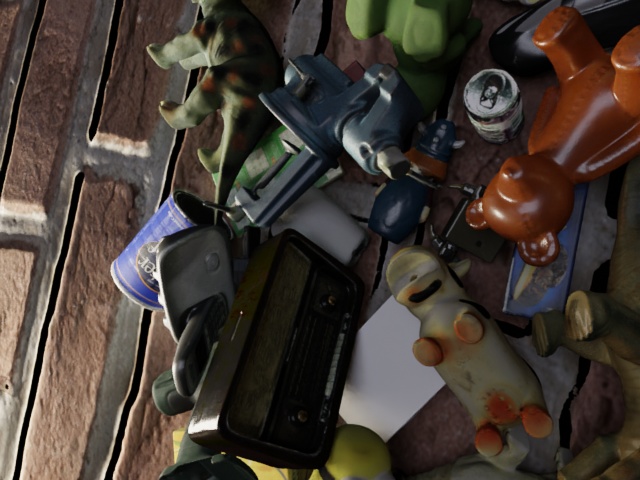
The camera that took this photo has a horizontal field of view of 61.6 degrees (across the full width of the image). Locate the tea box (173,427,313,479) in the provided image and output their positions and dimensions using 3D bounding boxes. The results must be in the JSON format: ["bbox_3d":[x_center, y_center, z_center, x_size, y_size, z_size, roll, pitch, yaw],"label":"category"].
[{"bbox_3d":[-0.098,0.283,0.681,0.170,0.068,0.098,-11,80,22],"label":"tea box"}]

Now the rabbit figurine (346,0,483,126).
[{"bbox_3d":[0.109,-0.218,0.612,0.121,0.170,0.159,24,53,23],"label":"rabbit figurine"}]

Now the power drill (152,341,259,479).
[{"bbox_3d":[-0.103,0.191,0.635,0.232,0.085,0.207,-21,39,13],"label":"power drill"}]

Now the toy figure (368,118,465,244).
[{"bbox_3d":[0.111,-0.071,0.632,0.064,0.058,0.154,30,93,-13],"label":"toy figure"}]

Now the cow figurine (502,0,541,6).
[{"bbox_3d":[0.240,-0.351,0.599,0.167,0.068,0.098,-57,35,7],"label":"cow figurine"}]

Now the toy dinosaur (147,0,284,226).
[{"bbox_3d":[-0.115,-0.226,0.722,0.192,0.131,0.405,-25,77,22],"label":"toy dinosaur"}]

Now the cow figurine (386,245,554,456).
[{"bbox_3d":[0.135,0.087,0.512,0.085,0.127,0.195,-38,84,19],"label":"cow figurine"}]

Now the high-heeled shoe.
[{"bbox_3d":[0.307,-0.260,0.575,0.249,0.086,0.145,-39,38,-2],"label":"high-heeled shoe"}]

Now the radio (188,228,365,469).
[{"bbox_3d":[-0.035,0.116,0.570,0.073,0.131,0.229,-25,39,48],"label":"radio"}]

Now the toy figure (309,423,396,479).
[{"bbox_3d":[0.018,0.276,0.578,0.089,0.082,0.180,46,132,31],"label":"toy figure"}]

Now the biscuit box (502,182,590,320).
[{"bbox_3d":[0.241,-0.016,0.563,0.059,0.062,0.202,10,88,24],"label":"biscuit box"}]

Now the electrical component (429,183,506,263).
[{"bbox_3d":[0.171,-0.018,0.609,0.078,0.045,0.102,22,97,-3],"label":"electrical component"}]

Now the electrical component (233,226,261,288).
[{"bbox_3d":[-0.074,0.042,0.697,0.048,0.074,0.119,0,82,26],"label":"electrical component"}]

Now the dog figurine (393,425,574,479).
[{"bbox_3d":[0.175,0.288,0.556,0.172,0.121,0.190,43,133,0],"label":"dog figurine"}]

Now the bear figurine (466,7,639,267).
[{"bbox_3d":[0.209,-0.086,0.486,0.196,0.131,0.120,-48,43,6],"label":"bear figurine"}]

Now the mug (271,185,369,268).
[{"bbox_3d":[-0.001,-0.002,0.665,0.107,0.080,0.109,31,90,18],"label":"mug"}]

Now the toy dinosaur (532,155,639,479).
[{"bbox_3d":[0.301,0.086,0.476,0.199,0.105,0.471,-3,87,-6],"label":"toy dinosaur"}]

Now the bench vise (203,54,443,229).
[{"bbox_3d":[-0.008,-0.095,0.593,0.240,0.128,0.224,-45,62,11],"label":"bench vise"}]

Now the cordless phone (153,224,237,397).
[{"bbox_3d":[-0.151,0.075,0.617,0.089,0.184,0.146,-4,114,0],"label":"cordless phone"}]
